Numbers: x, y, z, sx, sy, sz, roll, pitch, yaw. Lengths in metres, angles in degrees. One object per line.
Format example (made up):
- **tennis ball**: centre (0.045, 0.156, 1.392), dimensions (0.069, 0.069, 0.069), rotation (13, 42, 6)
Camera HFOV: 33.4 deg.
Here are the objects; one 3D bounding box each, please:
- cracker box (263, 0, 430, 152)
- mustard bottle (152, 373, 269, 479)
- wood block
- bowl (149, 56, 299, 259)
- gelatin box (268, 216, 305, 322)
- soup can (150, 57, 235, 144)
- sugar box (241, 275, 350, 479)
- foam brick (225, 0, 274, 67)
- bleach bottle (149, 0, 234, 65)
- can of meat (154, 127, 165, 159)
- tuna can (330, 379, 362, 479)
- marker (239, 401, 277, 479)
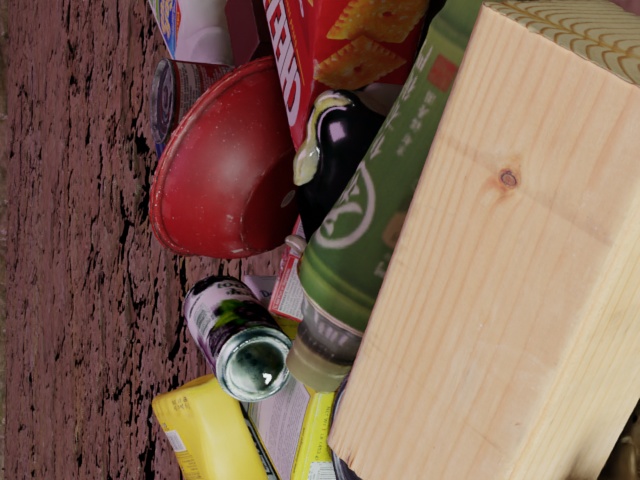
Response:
- **cracker box**: centre (0.011, -0.176, 0.631), dimensions (0.214, 0.072, 0.164), rotation (102, 160, -59)
- **mustard bottle**: centre (-0.064, 0.197, 0.803), dimensions (0.096, 0.058, 0.191), rotation (-27, 85, 63)
- **wood block**: centre (0.087, 0.018, 0.429), dimensions (0.091, 0.090, 0.206), rotation (38, 124, 34)
- **bowl**: centre (-0.041, -0.044, 0.744), dimensions (0.055, 0.161, 0.162), rotation (36, 127, 26)
- **gelatin box**: centre (-0.005, 0.001, 0.725), dimensions (0.073, 0.030, 0.089), rotation (-68, -2, -58)
- **soup can**: centre (-0.079, -0.107, 0.855), dimensions (0.069, 0.102, 0.068), rotation (-178, 90, -67)
- **sugar box**: centre (-0.020, 0.103, 0.773), dimensions (0.176, 0.048, 0.093), rotation (-124, 42, -60)
- **foam brick**: centre (-0.038, -0.165, 0.831), dimensions (0.053, 0.051, 0.078), rotation (129, 137, -53)
- **bleach bottle**: centre (-0.112, -0.210, 0.976), dimensions (0.251, 0.068, 0.103), rotation (-113, 31, -49)
- **can of meat**: centre (-0.103, -0.060, 0.925), dimensions (0.102, 0.057, 0.084), rotation (61, -172, -46)
- **tuna can**: centre (0.037, 0.123, 0.649), dimensions (0.086, 0.033, 0.086), rotation (-178, 90, -67)
- **marker**: centre (-0.058, 0.173, 0.887), dimensions (0.121, 0.020, 0.020), rotation (-126, 43, -55)
